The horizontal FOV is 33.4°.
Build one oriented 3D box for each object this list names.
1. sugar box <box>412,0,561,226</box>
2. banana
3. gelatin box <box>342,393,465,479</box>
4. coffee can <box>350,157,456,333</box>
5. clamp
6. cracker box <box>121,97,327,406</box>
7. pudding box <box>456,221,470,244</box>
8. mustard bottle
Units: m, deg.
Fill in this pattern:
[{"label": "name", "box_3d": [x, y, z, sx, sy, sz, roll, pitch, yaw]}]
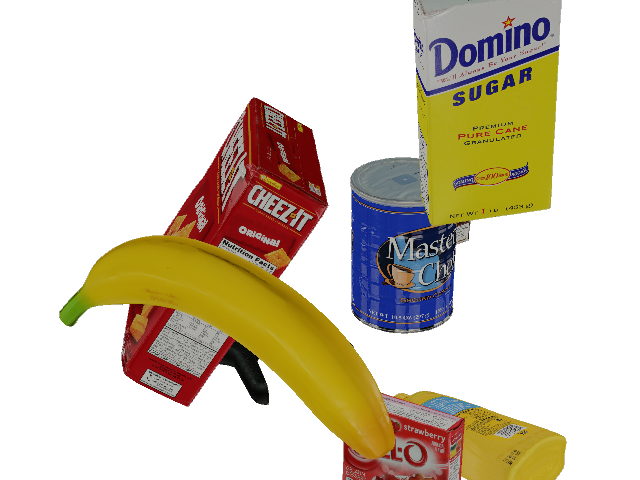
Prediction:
[{"label": "sugar box", "box_3d": [0.115, -0.096, 0.741, 0.093, 0.176, 0.048, -9, 41, -2]}, {"label": "banana", "box_3d": [-0.044, 0.042, 0.540, 0.198, 0.070, 0.037, 21, 25, 22]}, {"label": "gelatin box", "box_3d": [0.059, 0.156, 0.780, 0.089, 0.073, 0.030, 13, 20, 32]}, {"label": "coffee can", "box_3d": [0.080, 0.003, 1.030, 0.103, 0.140, 0.103, -1, 27, 0]}, {"label": "clamp", "box_3d": [-0.088, 0.128, 1.229, 0.210, 0.036, 0.164, 13, 21, 29]}, {"label": "cracker box", "box_3d": [-0.085, 0.005, 0.892, 0.072, 0.214, 0.164, 28, 21, -18]}, {"label": "pudding box", "box_3d": [0.149, -0.017, 1.566, 0.113, 0.039, 0.090, -20, 33, -29]}, {"label": "mustard bottle", "box_3d": [0.131, 0.188, 1.027, 0.192, 0.058, 0.096, 15, 22, 42]}]
